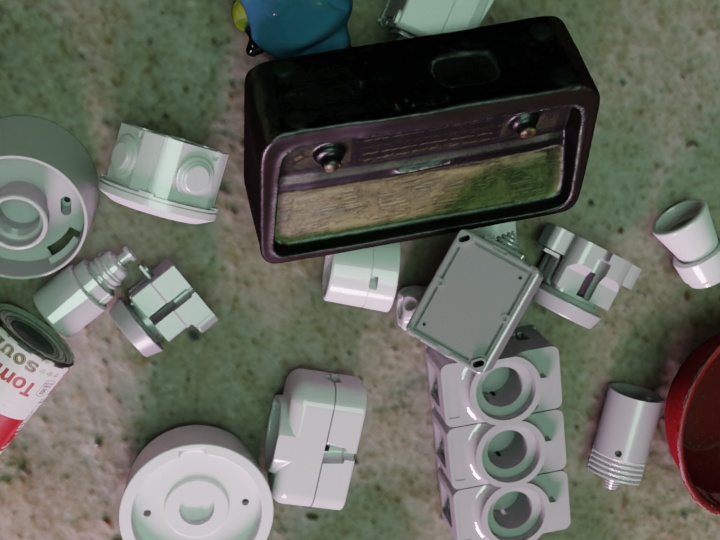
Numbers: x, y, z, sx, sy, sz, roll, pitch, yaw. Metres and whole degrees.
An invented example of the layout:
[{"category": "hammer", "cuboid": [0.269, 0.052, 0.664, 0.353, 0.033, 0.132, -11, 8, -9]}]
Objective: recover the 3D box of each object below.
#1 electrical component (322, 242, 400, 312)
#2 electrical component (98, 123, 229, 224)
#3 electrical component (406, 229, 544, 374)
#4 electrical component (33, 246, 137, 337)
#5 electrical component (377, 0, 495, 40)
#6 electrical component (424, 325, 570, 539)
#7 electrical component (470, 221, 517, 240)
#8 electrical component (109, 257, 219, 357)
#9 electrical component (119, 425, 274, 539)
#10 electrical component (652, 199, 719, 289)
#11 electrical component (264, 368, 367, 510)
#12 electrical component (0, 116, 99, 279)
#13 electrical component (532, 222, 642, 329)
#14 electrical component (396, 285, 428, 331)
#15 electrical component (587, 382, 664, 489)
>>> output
[{"category": "electrical component", "cuboid": [0.000, 0.000, 0.771, 0.047, 0.055, 0.055, 7, 103, -9]}, {"category": "electrical component", "cuboid": [-0.130, -0.064, 0.717, 0.080, 0.080, 0.051, 16, 96, -14]}, {"category": "electrical component", "cuboid": [0.084, 0.016, 0.743, 0.062, 0.061, 0.096, 30, 94, 13]}, {"category": "electrical component", "cuboid": [-0.189, 0.012, 0.745, 0.078, 0.040, 0.040, -38, 108, 1]}, {"category": "electrical component", "cuboid": [0.057, -0.186, 0.730, 0.061, 0.061, 0.096, 22, 99, -15]}, {"category": "electrical component", "cuboid": [0.106, 0.128, 0.819, 0.089, 0.061, 0.150, -9, 106, -8]}, {"category": "electrical component", "cuboid": [0.096, -0.009, 0.793, 0.040, 0.040, 0.078, -8, 105, -9]}, {"category": "electrical component", "cuboid": [-0.142, 0.028, 0.756, 0.055, 0.048, 0.066, -39, 107, -7]}, {"category": "electrical component", "cuboid": [-0.120, 0.165, 0.786, 0.108, 0.060, 0.108, -3, 104, -10]}, {"category": "electrical component", "cuboid": [0.256, -0.020, 0.818, 0.045, 0.045, 0.055, -37, 108, 0]}, {"category": "electrical component", "cuboid": [-0.036, 0.124, 0.795, 0.059, 0.053, 0.095, 10, 102, -13]}, {"category": "electrical component", "cuboid": [-0.228, -0.046, 0.723, 0.099, 0.064, 0.099, -4, 118, -8]}, {"category": "electrical component", "cuboid": [0.162, 0.007, 0.802, 0.078, 0.058, 0.057, 25, 95, -15]}, {"category": "electrical component", "cuboid": [0.059, 0.029, 0.799, 0.061, 0.035, 0.035, 0, 104, -13]}, {"category": "electrical component", "cuboid": [0.208, 0.134, 0.849, 0.043, 0.043, 0.081, 9, 102, -13]}]
